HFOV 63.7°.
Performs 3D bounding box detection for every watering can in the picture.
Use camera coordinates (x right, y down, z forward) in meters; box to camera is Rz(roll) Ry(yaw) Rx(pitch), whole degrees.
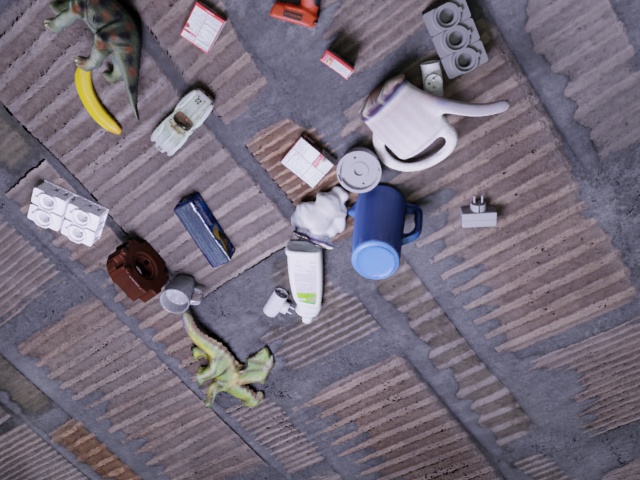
[{"bbox_3d":[0.223,-0.274,1.132,0.223,0.106,0.342,43,143,-11],"label":"watering can"}]

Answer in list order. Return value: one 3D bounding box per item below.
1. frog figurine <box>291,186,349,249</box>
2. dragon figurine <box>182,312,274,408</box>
[{"bbox_3d":[0.004,-0.067,1.324,0.137,0.121,0.160,22,82,5],"label":"frog figurine"},{"bbox_3d":[-0.265,0.374,1.580,0.243,0.124,0.402,-10,118,-7],"label":"dragon figurine"}]
